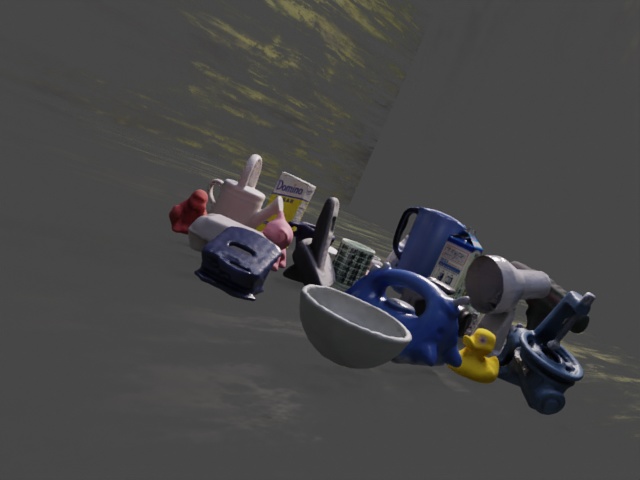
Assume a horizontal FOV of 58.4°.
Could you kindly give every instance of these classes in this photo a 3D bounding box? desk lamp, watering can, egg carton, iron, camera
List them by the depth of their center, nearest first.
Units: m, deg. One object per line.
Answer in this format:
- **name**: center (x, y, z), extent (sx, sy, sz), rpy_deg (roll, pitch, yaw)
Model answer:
- **iron**: center (0.128, 0.110, 0.957), extent (0.119, 0.141, 0.257), rpy_deg (16, 11, -47)
- **egg carton**: center (-0.168, 0.003, 1.064), extent (0.150, 0.069, 0.107), rpy_deg (24, 7, -1)
- **desk lamp**: center (0.390, 0.149, 1.217), extent (0.204, 0.213, 0.117), rpy_deg (20, 8, -28)
- **camera**: center (0.261, 0.148, 1.263), extent (0.136, 0.101, 0.144), rpy_deg (29, 9, 33)
- **watering can**: center (-0.168, -0.099, 1.300), extent (0.173, 0.194, 0.100), rpy_deg (22, 8, -14)

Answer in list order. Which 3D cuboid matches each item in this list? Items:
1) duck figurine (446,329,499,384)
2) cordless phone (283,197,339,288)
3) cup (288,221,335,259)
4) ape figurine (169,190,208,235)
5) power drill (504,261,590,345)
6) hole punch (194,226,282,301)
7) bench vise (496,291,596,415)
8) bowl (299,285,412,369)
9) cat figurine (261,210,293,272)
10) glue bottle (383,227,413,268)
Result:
- **duck figurine**: center (0.283, 0.200, 1.015), extent (0.105, 0.086, 0.077), rpy_deg (20, 8, -29)
- **cordless phone**: center (0.011, 0.004, 1.166), extent (0.094, 0.185, 0.148), rpy_deg (25, 7, 9)
- **cup**: center (-0.034, 0.012, 1.321), extent (0.118, 0.095, 0.091), rpy_deg (21, 8, -24)
- **ape figurine**: center (-0.253, -0.058, 1.140), extent (0.078, 0.092, 0.076), rpy_deg (23, 7, -7)
- **power drill**: center (0.491, 0.181, 1.329), extent (0.076, 0.208, 0.228), rpy_deg (17, 10, -42)
- **hole punch**: center (-0.125, 0.033, 0.900), extent (0.108, 0.091, 0.101), rpy_deg (25, 7, 9)
- **bench vise**: center (0.396, 0.175, 1.029), extent (0.122, 0.220, 0.206), rpy_deg (20, 8, -27)
- **bowl**: center (0.038, 0.130, 0.793), extent (0.167, 0.075, 0.167), rpy_deg (23, 7, -3)
- **cat figurine**: center (-0.088, -0.002, 1.161), extent (0.067, 0.118, 0.128), rpy_deg (24, 7, 4)
- **glue bottle**: center (0.234, 0.042, 1.646), extent (0.078, 0.173, 0.037), rpy_deg (18, 9, -37)
